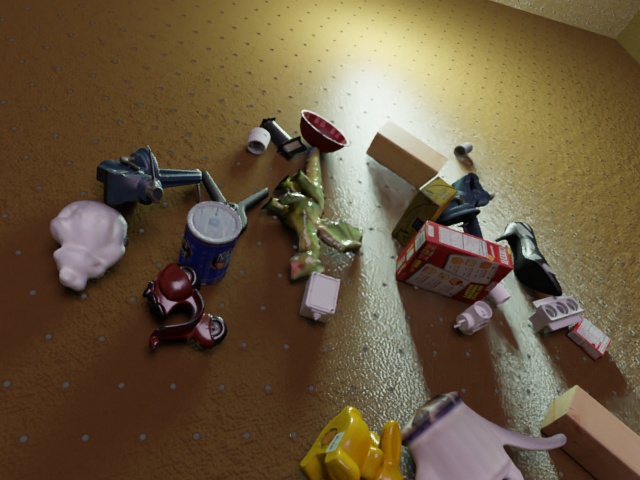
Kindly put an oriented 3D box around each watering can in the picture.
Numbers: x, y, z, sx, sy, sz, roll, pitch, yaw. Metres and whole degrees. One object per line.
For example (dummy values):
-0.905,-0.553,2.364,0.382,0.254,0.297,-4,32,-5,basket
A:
0.286,0.375,0.931,0.351,0.101,0.227,-21,60,-35,watering can

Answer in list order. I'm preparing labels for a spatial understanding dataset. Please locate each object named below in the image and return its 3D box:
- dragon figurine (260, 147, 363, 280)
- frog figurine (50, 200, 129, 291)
0.004,-0.062,1.229,0.241,0.120,0.419,42,42,-9,dragon figurine
-0.431,0.006,0.940,0.136,0.121,0.163,38,31,-16,frog figurine
